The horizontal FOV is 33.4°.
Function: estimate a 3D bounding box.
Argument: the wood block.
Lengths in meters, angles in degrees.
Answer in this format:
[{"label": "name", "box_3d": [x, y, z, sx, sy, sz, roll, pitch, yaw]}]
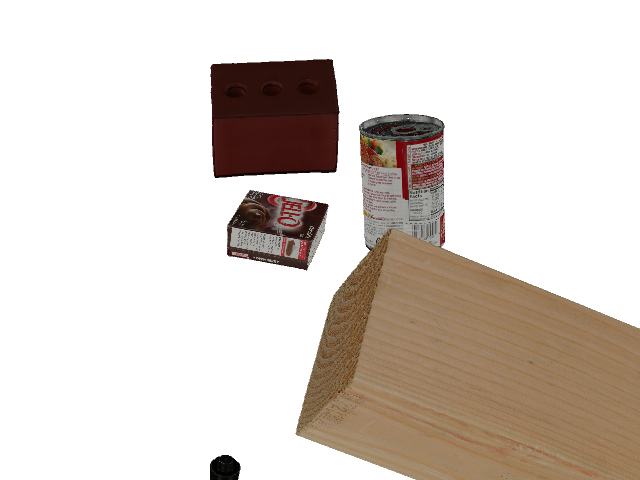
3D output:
[{"label": "wood block", "box_3d": [0.104, 0.085, 0.560, 0.206, 0.090, 0.090, 22, -33, -9]}]

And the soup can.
[{"label": "soup can", "box_3d": [0.067, -0.045, 0.865, 0.068, 0.102, 0.068, -3, 21, 1]}]

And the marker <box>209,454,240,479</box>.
[{"label": "marker", "box_3d": [-0.065, 0.185, 0.683, 0.020, 0.121, 0.020, 6, 31, -4]}]

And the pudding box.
[{"label": "pudding box", "box_3d": [-0.044, -0.013, 1.129, 0.090, 0.039, 0.113, 9, 25, 6]}]

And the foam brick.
[{"label": "foam brick", "box_3d": [-0.029, -0.076, 0.662, 0.078, 0.053, 0.051, -3, -40, -3]}]
